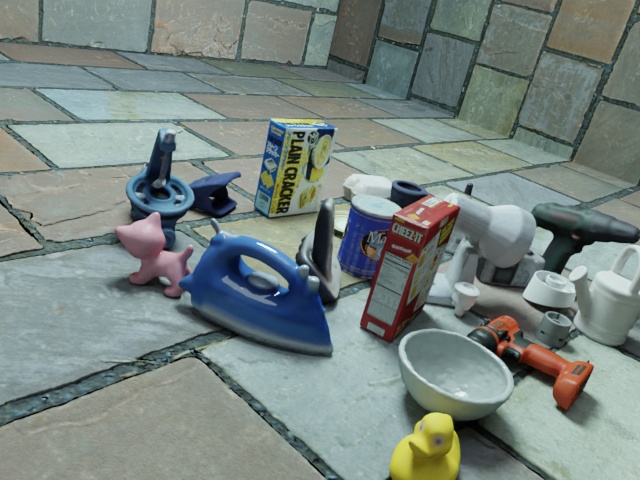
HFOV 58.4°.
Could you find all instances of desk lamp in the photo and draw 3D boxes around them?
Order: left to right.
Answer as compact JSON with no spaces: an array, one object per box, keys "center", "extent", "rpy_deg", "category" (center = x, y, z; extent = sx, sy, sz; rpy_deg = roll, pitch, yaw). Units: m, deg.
[{"center":[0.284,0.019,1.106],"extent":[0.203,0.213,0.117],"rpy_deg":[9,24,-12],"category":"desk lamp"}]

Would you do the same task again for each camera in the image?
[{"center":[0.413,0.031,1.291],"extent":[0.143,0.101,0.136],"rpy_deg":[7,25,-15],"category":"camera"}]

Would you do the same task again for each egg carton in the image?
[{"center":[0.139,-0.128,1.525],"extent":[0.151,0.069,0.107],"rpy_deg":[1,27,-27],"category":"egg carton"}]

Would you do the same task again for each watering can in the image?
[{"center":[0.574,0.100,1.115],"extent":[0.173,0.194,0.100],"rpy_deg":[5,26,-21],"category":"watering can"}]

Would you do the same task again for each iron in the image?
[{"center":[-0.081,0.068,0.882],"extent":[0.257,0.141,0.119],"rpy_deg":[21,25,15],"category":"iron"}]

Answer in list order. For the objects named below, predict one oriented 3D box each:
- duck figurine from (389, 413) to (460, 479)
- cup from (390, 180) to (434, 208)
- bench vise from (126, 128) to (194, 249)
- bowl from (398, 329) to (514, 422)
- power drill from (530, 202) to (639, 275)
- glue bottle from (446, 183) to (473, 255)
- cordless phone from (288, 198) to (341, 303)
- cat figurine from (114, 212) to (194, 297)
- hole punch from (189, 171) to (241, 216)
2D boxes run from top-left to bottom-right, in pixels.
[{"center":[0.135,0.244,0.684],"extent":[0.105,0.086,0.077],"rpy_deg":[-11,34,-44],"category":"duck figurine"},{"center":[0.230,-0.092,1.466],"extent":[0.117,0.095,0.092],"rpy_deg":[19,24,10],"category":"cup"},{"center":[-0.312,-0.118,1.064],"extent":[0.122,0.220,0.206],"rpy_deg":[-10,33,-42],"category":"bench vise"},{"center":[0.183,0.203,0.816],"extent":[0.167,0.075,0.167],"rpy_deg":[12,24,-5],"category":"bowl"},{"center":[0.553,0.022,1.256],"extent":[0.076,0.208,0.228],"rpy_deg":[-9,33,-42],"category":"power drill"},{"center":[0.325,-0.051,1.333],"extent":[0.078,0.173,0.037],"rpy_deg":[23,25,20],"category":"glue bottle"},{"center":[0.009,0.004,1.020],"extent":[0.094,0.185,0.147],"rpy_deg":[13,24,-3],"category":"cordless phone"},{"center":[-0.263,0.016,0.924],"extent":[0.127,0.118,0.067],"rpy_deg":[16,24,5],"category":"cat figurine"},{"center":[-0.236,-0.114,1.258],"extent":[0.101,0.091,0.109],"rpy_deg":[18,24,9],"category":"hole punch"}]
